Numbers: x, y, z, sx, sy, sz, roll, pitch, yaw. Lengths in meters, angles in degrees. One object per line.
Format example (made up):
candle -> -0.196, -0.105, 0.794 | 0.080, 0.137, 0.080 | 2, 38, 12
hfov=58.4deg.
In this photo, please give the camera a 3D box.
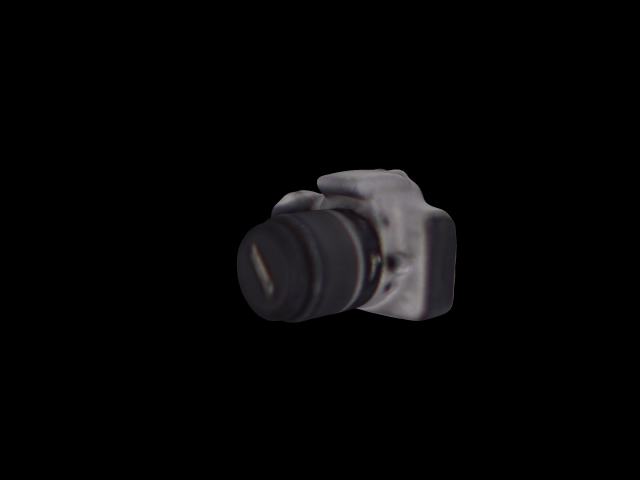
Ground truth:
camera -> 0.004, 0.001, 0.400 | 0.137, 0.101, 0.142 | -8, 11, -43
